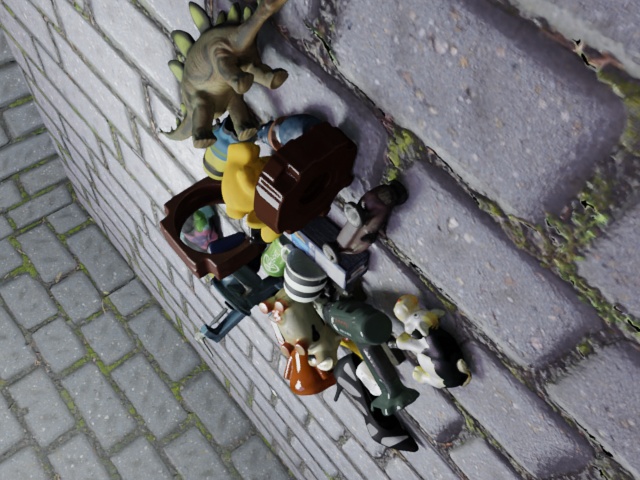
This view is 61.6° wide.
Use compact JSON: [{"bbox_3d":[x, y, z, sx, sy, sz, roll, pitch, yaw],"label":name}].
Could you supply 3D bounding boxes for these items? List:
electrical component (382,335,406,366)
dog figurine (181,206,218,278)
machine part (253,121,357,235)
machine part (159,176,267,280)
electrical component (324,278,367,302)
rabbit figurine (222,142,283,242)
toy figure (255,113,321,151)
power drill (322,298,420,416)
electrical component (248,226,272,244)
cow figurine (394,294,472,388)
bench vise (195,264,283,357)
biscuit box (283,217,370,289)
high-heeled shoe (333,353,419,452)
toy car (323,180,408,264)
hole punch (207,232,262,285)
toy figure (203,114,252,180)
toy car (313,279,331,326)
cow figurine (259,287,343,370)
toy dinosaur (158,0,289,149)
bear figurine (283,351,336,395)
[{"bbox_3d":[0.137,0.214,1.040,0.063,0.021,0.094,56,154,-3],"label":"electrical component"},{"bbox_3d":[-0.314,0.000,1.480,0.219,0.108,0.192,56,152,-11],"label":"dog figurine"},{"bbox_3d":[-0.019,-0.085,0.785,0.056,0.179,0.179,43,152,19],"label":"machine part"},{"bbox_3d":[-0.225,-0.029,1.167,0.201,0.201,0.087,46,156,18],"label":"machine part"},{"bbox_3d":[0.045,0.094,1.028,0.102,0.045,0.078,-3,117,62],"label":"electrical component"},{"bbox_3d":[-0.082,-0.085,0.921,0.173,0.162,0.121,8,159,24],"label":"rabbit figurine"},{"bbox_3d":[-0.051,-0.167,0.856,0.155,0.064,0.057,12,132,56],"label":"toy figure"},{"bbox_3d":[0.087,0.199,0.961,0.207,0.086,0.232,69,162,2],"label":"power drill"},{"bbox_3d":[-0.119,-0.050,1.074,0.119,0.048,0.074,-107,20,-56],"label":"electrical component"},{"bbox_3d":[0.178,0.163,0.852,0.098,0.068,0.167,7,131,51],"label":"cow figurine"},{"bbox_3d":[-0.189,0.159,1.266,0.223,0.240,0.129,45,178,-42],"label":"bench vise"},{"bbox_3d":[-0.002,-0.003,0.973,0.203,0.063,0.059,42,152,27],"label":"biscuit box"},{"bbox_3d":[0.134,0.360,1.204,0.249,0.086,0.145,28,116,14],"label":"high-heeled shoe"},{"bbox_3d":[0.065,-0.018,0.804,0.053,0.089,0.202,53,154,14],"label":"toy car"},{"bbox_3d":[-0.202,0.051,1.318,0.092,0.142,0.115,13,120,50],"label":"hole punch"},{"bbox_3d":[-0.182,-0.180,1.041,0.082,0.089,0.180,62,157,5],"label":"toy figure"},{"bbox_3d":[-0.010,0.130,1.155,0.074,0.056,0.201,35,148,36],"label":"toy car"},{"bbox_3d":[-0.024,0.177,1.081,0.085,0.127,0.194,-17,105,47],"label":"cow figurine"},{"bbox_3d":[-0.177,-0.254,0.881,0.471,0.105,0.198,-36,70,48],"label":"toy dinosaur"},{"bbox_3d":[-0.038,0.283,1.350,0.132,0.120,0.195,3,-103,-71],"label":"bear figurine"}]
